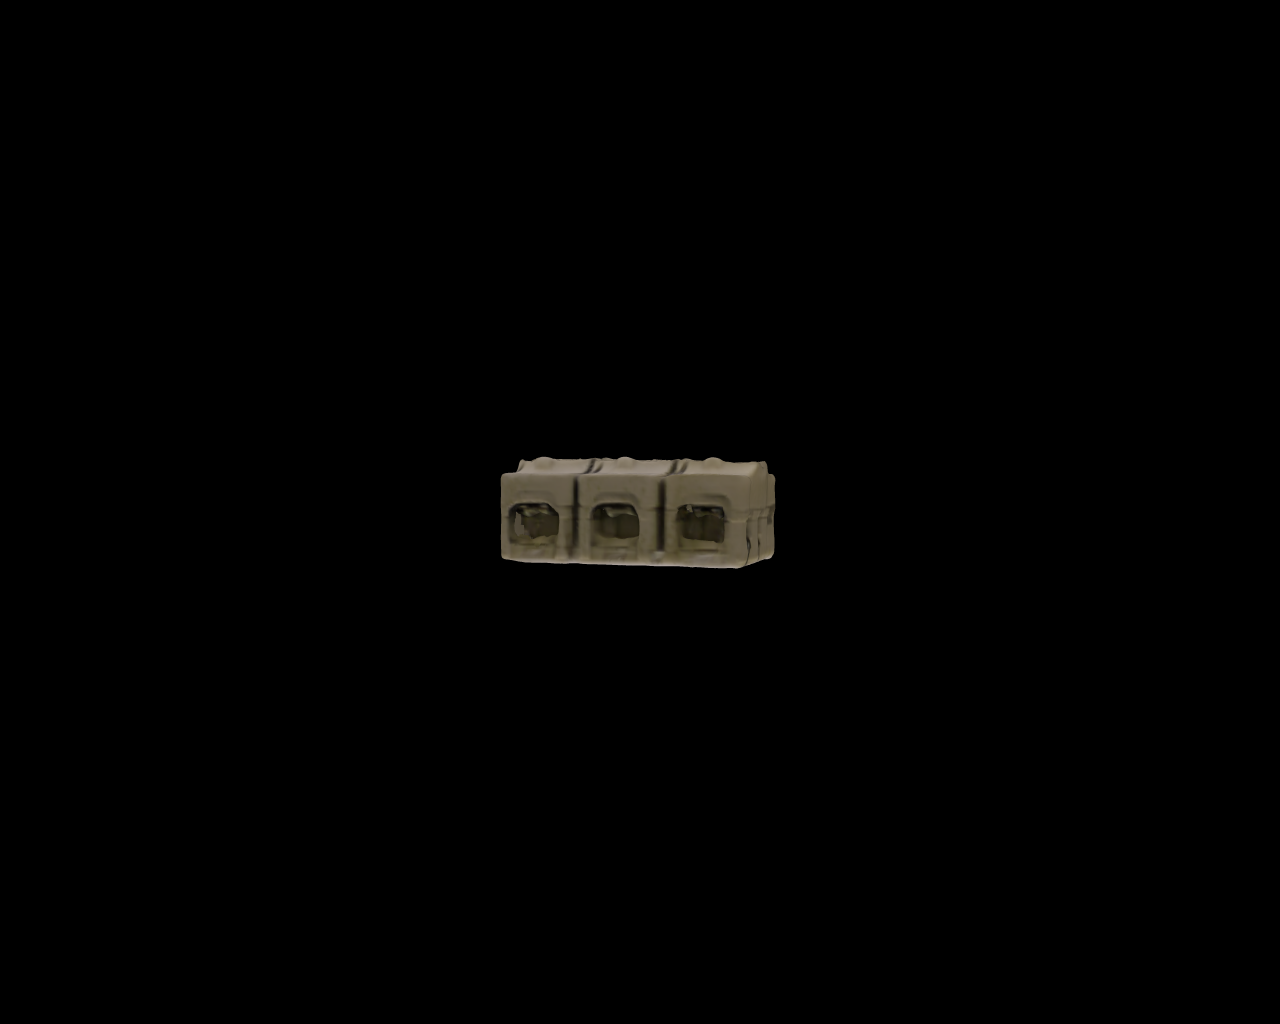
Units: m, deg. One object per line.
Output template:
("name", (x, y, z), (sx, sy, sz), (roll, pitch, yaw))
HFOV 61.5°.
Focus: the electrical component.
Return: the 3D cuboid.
("electrical component", (0.001, -0.003, 0.650), (0.150, 0.061, 0.089), (1, 4, 20))
